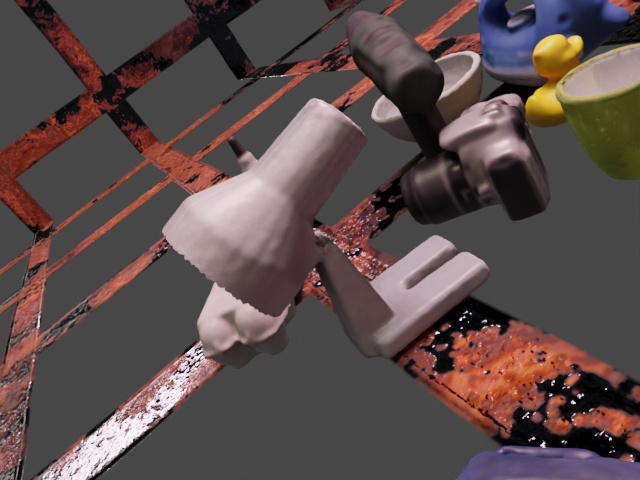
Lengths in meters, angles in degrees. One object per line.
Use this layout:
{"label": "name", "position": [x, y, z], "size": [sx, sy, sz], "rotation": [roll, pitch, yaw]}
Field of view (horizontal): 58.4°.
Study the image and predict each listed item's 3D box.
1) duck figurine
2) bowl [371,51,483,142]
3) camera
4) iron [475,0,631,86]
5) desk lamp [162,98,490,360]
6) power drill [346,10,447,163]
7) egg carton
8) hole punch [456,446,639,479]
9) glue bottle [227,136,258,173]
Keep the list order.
{"label": "duck figurine", "position": [0.269, -0.188, 0.653], "size": [0.105, 0.086, 0.077], "rotation": [-41, 25, -12]}
{"label": "bowl", "position": [0.160, -0.188, 0.806], "size": [0.167, 0.075, 0.167], "rotation": [-28, 26, 15]}
{"label": "camera", "position": [0.153, -0.082, 0.595], "size": [0.136, 0.101, 0.143], "rotation": [-22, 28, 27]}
{"label": "iron", "position": [0.275, -0.301, 0.781], "size": [0.119, 0.142, 0.257], "rotation": [-39, 25, -7]}
{"label": "desk lamp", "position": [0.005, 0.002, 0.499], "size": [0.203, 0.214, 0.117], "rotation": [-38, 25, -5]}
{"label": "power drill", "position": [0.105, -0.164, 0.672], "size": [0.075, 0.209, 0.229], "rotation": [-32, 25, 7]}
{"label": "egg carton", "position": [-0.074, 0.072, 0.647], "size": [0.107, 0.069, 0.150], "rotation": [-25, 27, 21]}
{"label": "hole punch", "position": [0.106, 0.141, 0.271], "size": [0.108, 0.091, 0.101], "rotation": [-12, 34, 41]}
{"label": "glue bottle", "position": [-0.069, -0.066, 0.760], "size": [0.037, 0.173, 0.078], "rotation": [-34, 25, 3]}
